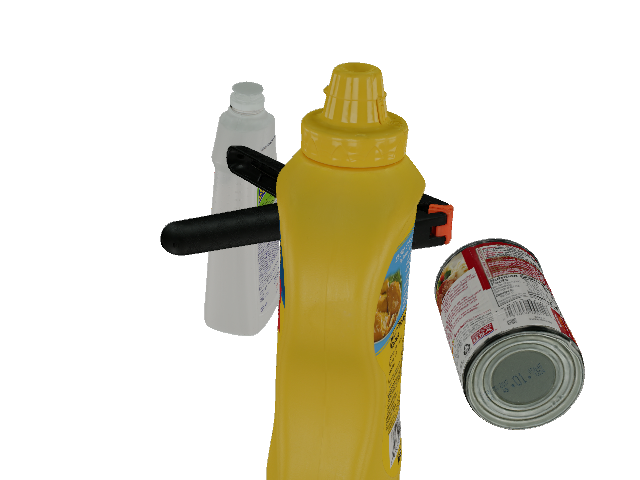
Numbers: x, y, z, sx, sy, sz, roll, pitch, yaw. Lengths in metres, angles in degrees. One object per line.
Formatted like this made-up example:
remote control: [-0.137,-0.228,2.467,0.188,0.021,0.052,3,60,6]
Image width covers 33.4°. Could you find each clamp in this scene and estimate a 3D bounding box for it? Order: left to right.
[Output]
clamp: [-0.003,-0.029,0.826,0.210,0.036,0.164,4,30,6]

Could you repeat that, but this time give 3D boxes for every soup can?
soup can: [0.107,0.051,0.614,0.068,0.068,0.102,0,28,-3]

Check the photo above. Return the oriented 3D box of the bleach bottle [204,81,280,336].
bleach bottle: [-0.071,-0.035,1.026,0.068,0.251,0.102,11,33,10]

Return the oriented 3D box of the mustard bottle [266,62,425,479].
mustard bottle: [0.010,0.023,0.436,0.058,0.192,0.096,8,25,11]
